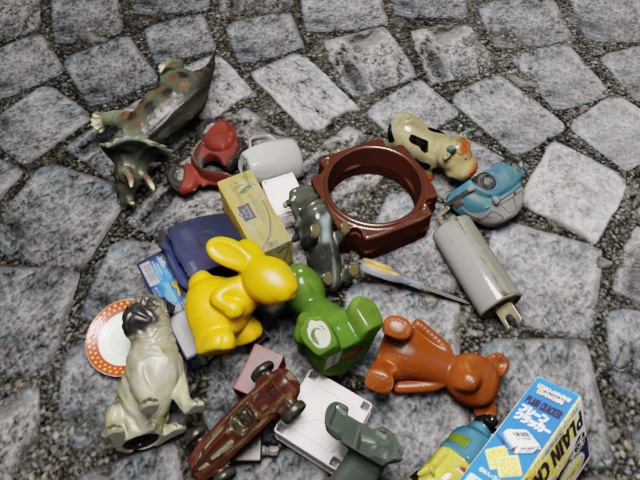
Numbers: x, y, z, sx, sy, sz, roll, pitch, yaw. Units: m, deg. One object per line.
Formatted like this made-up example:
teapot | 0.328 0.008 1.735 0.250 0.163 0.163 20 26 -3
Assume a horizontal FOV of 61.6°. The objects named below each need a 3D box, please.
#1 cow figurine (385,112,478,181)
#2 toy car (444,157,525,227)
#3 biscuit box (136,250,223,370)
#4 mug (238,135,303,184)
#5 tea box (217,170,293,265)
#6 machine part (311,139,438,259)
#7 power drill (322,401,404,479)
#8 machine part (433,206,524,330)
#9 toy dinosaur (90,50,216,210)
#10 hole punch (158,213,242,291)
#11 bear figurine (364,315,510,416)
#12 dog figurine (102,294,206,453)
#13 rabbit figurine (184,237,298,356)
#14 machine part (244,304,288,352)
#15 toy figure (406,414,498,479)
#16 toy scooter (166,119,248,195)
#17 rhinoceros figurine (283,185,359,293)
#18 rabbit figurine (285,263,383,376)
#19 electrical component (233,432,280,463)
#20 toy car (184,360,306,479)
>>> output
cow figurine | 0.215 -0.178 1.024 0.195 0.127 0.085 38 69 23
toy car | 0.316 -0.077 0.986 0.162 0.109 0.103 -27 85 -28
biscuit box | -0.231 0.111 0.885 0.059 0.062 0.203 -29 62 -15
mug | -0.102 -0.155 1.015 0.107 0.080 0.109 -17 70 -33
tea box | -0.114 -0.027 0.949 0.068 0.098 0.170 -25 61 -16
machine part | 0.097 -0.079 0.988 0.201 0.087 0.201 -22 62 -11
power drill | -0.001 0.320 0.700 0.232 0.086 0.207 26 97 7
machine part | 0.264 0.044 0.918 0.079 0.079 0.243 -20 61 -12
toy dinosaur | -0.292 -0.250 1.036 0.192 0.131 0.405 22 68 39
hole punch | -0.191 0.018 0.896 0.115 0.092 0.142 1 50 -51
bear figurine | 0.179 0.195 0.802 0.196 0.132 0.120 21 88 17
dog figurine | -0.268 0.196 0.802 0.172 0.121 0.191 -39 53 15
rabbit figurine | -0.109 0.073 0.796 0.173 0.122 0.162 -27 71 28
machine part | -0.088 0.119 0.896 0.084 0.039 0.139 34 66 28
toy figure | 0.189 0.322 0.748 0.180 0.089 0.082 -37 67 -29
toy scooter | -0.196 -0.149 1.037 0.135 0.075 0.184 22 64 12
rhinoceros figurine | -0.002 -0.003 0.911 0.073 0.112 0.190 -17 88 -24
rabbit figurine | 0.005 0.113 0.827 0.121 0.159 0.170 -26 58 -15
electrical component | -0.106 0.296 0.797 0.094 0.021 0.063 1 58 1
toy car | -0.110 0.259 0.753 0.202 0.053 0.089 -43 68 2
